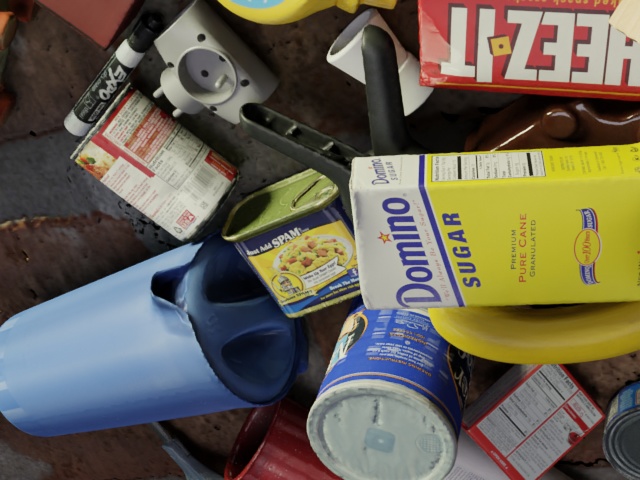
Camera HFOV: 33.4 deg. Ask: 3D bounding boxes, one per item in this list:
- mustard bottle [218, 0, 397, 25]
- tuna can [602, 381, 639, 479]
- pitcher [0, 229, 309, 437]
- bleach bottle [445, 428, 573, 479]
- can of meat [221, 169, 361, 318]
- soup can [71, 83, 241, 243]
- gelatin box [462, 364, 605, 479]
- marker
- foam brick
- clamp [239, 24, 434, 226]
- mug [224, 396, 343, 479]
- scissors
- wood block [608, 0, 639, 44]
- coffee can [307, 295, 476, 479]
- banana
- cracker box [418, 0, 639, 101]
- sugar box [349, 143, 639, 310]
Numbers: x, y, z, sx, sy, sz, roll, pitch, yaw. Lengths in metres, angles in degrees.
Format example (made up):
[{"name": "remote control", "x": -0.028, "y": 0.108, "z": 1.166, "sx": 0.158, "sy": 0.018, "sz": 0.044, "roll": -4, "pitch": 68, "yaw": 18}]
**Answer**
[{"name": "mustard bottle", "x": -0.040, "y": -0.184, "z": 0.641, "sx": 0.191, "sy": 0.058, "sz": 0.096, "roll": 23, "pitch": 112, "yaw": 0}, {"name": "tuna can", "x": 0.258, "y": 0.146, "z": 0.806, "sx": 0.086, "sy": 0.033, "sz": 0.086, "roll": 9, "pitch": 128, "yaw": 12}, {"name": "pitcher", "x": -0.137, "y": 0.088, "z": 0.844, "sx": 0.243, "sy": 0.144, "sz": 0.149, "roll": -17, "pitch": 106, "yaw": 32}, {"name": "bleach bottle", "x": 0.156, "y": 0.219, "z": 0.877, "sx": 0.250, "sy": 0.068, "sz": 0.103, "roll": 31, "pitch": 126, "yaw": -8}, {"name": "can of meat", "x": -0.005, "y": 0.001, "z": 0.769, "sx": 0.102, "sy": 0.057, "sz": 0.084, "roll": -21, "pitch": 118, "yaw": 26}, {"name": "soup can", "x": -0.115, "y": -0.054, "z": 0.759, "sx": 0.102, "sy": 0.068, "sz": 0.069, "roll": 38, "pitch": 128, "yaw": -12}, {"name": "gelatin box", "x": 0.160, "y": 0.133, "z": 0.806, "sx": 0.089, "sy": 0.030, "sz": 0.073, "roll": -43, "pitch": 108, "yaw": -1}, {"name": "marker", "x": -0.145, "y": -0.117, "z": 0.753, "sx": 0.020, "sy": 0.020, "sz": 0.121, "roll": 39, "pitch": 127, "yaw": -12}, {"name": "foam brick", "x": -0.151, "y": -0.173, "z": 0.692, "sx": 0.078, "sy": 0.053, "sz": 0.051, "roll": 34, "pitch": 128, "yaw": -9}, {"name": "clamp", "x": 0.028, "y": -0.045, "z": 0.684, "sx": 0.120, "sy": 0.039, "sz": 0.171, "roll": -14, "pitch": 116, "yaw": 38}, {"name": "mug", "x": -0.026, "y": 0.183, "z": 0.901, "sx": 0.081, "sy": 0.093, "sz": 0.117, "roll": 30, "pitch": 160, "yaw": -11}, {"name": "scissors", "x": -0.117, "y": 0.195, "z": 0.960, "sx": 0.096, "sy": 0.016, "sz": 0.201, "roll": 3, "pitch": 131, "yaw": 50}, {"name": "wood block", "x": 0.244, "y": -0.158, "z": 0.493, "sx": 0.090, "sy": 0.091, "sz": 0.206, "roll": 16, "pitch": 114, "yaw": -35}, {"name": "coffee can", "x": 0.058, "y": 0.095, "z": 0.766, "sx": 0.103, "sy": 0.140, "sz": 0.103, "roll": 9, "pitch": 128, "yaw": 12}, {"name": "banana", "x": 0.156, "y": 0.052, "z": 0.701, "sx": 0.198, "sy": 0.037, "sz": 0.069, "roll": 0, "pitch": 130, "yaw": 19}, {"name": "cracker box", "x": 0.136, "y": -0.184, "z": 0.577, "sx": 0.164, "sy": 0.072, "sz": 0.214, "roll": 6, "pitch": 128, "yaw": 14}, {"name": "sugar box", "x": 0.109, "y": -0.006, "z": 0.643, "sx": 0.176, "sy": 0.048, "sz": 0.093, "roll": -4, "pitch": 123, "yaw": 6}]
